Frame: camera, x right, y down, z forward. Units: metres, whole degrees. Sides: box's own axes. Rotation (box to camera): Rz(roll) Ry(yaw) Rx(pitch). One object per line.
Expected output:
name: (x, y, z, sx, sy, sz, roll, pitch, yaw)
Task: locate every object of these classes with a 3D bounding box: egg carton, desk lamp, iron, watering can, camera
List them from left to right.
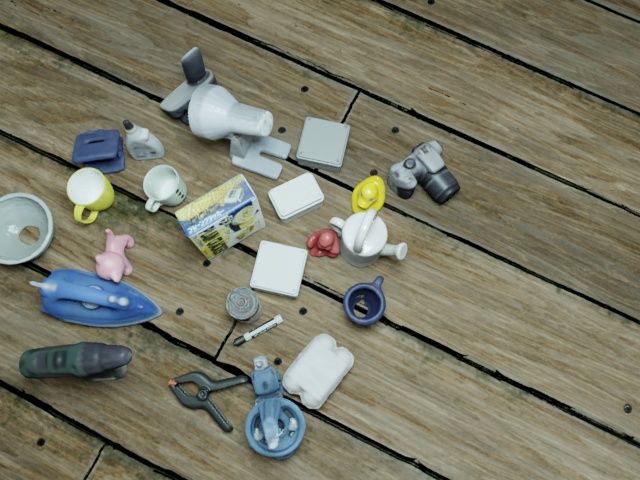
iron: (-0.481, 0.124, 1.233, 0.258, 0.141, 0.119, 9, 76, 2)
desk lamp: (-0.176, -0.249, 1.293, 0.203, 0.213, 0.118, 19, 76, 5)
egg carton: (-0.005, 0.281, 1.235, 0.107, 0.069, 0.150, 37, 78, 8)
watering can: (0.104, -0.008, 1.245, 0.173, 0.194, 0.101, 4, 76, 1)
camera: (0.250, -0.146, 1.330, 0.143, 0.101, 0.136, -36, 79, -9)

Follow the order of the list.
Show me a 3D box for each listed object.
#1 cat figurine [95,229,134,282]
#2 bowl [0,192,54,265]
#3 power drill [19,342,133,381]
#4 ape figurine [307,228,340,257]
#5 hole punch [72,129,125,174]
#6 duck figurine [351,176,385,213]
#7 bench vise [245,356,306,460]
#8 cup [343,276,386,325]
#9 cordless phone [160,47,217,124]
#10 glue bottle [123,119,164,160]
cat figurine: (-0.461, 0.037, 1.267, 0.067, 0.118, 0.128, -5, 76, -1)
bowl: (-0.676, -0.019, 1.301, 0.167, 0.075, 0.167, 0, 76, 0)
power drill: (-0.470, 0.246, 1.168, 0.229, 0.208, 0.075, -5, 76, -2)
ape figurine: (0.012, 0.005, 1.294, 0.077, 0.092, 0.076, 38, 79, 9)
hole punch: (-0.522, -0.215, 1.344, 0.108, 0.091, 0.101, -9, 76, -3)
duck figurine: (0.115, -0.108, 1.326, 0.077, 0.086, 0.105, 28, 77, 6)
bench vise: (-0.110, 0.343, 1.141, 0.121, 0.220, 0.207, -32, 78, -8)
cup: (0.101, 0.134, 1.261, 0.091, 0.095, 0.118, 31, 78, 7)
cordless phone: (-0.317, -0.368, 1.336, 0.094, 0.185, 0.148, 40, 79, 9)
glue bottle: (-0.414, -0.232, 1.307, 0.078, 0.173, 0.037, -4, 76, -1)
